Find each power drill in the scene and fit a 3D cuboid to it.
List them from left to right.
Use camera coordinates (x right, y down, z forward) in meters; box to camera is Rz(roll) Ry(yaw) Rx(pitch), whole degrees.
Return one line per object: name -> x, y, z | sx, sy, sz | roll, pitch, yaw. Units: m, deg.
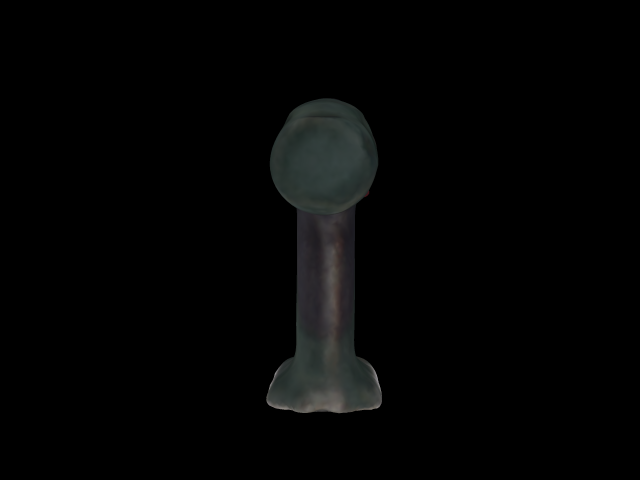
power drill -> 0.004, 0.001, 0.400 | 0.075, 0.208, 0.229 | 0, 0, 0
